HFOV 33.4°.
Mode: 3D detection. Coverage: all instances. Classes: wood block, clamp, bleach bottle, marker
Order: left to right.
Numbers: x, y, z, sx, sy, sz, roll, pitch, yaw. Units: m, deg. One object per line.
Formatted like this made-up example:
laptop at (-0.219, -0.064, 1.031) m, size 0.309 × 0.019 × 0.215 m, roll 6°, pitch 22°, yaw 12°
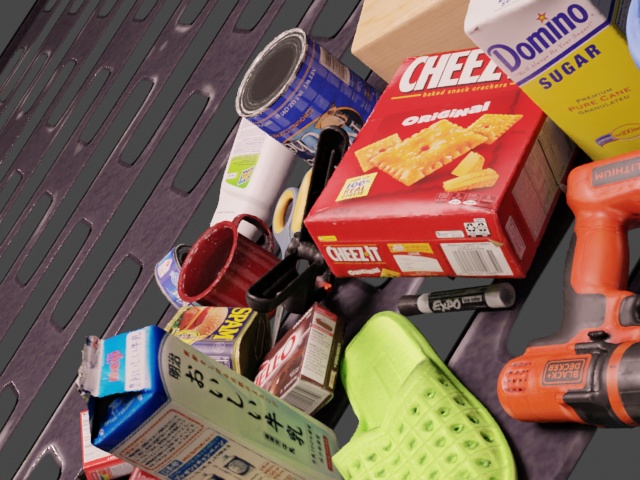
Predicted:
bleach bottle at (-0.068, -0.088, 1.205) m, size 0.103 × 0.068 × 0.250 m, roll -5°, pitch 59°, yaw 55°
clamp at (-0.006, 0.001, 0.919) m, size 0.210 × 0.036 × 0.164 m, roll 61°, pitch -128°, yaw -75°
marker at (0.106, 0.049, 0.855) m, size 0.121 × 0.020 × 0.020 m, roll -11°, pitch 52°, yaw 52°
wood block at (0.139, -0.224, 1.004) m, size 0.207 × 0.090 × 0.090 m, roll -24°, pitch 42°, yaw 44°

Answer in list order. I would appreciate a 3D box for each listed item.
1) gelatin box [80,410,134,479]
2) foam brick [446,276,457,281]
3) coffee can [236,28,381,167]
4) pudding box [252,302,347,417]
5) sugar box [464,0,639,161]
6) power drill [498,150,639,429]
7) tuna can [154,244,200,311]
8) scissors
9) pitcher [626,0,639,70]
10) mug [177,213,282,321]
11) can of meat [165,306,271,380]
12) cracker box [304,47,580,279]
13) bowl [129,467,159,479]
gelatin box at (-0.210, 0.209, 1.117) m, size 0.073 × 0.030 × 0.089 m, roll -15°, pitch 34°, yaw -5°
foam brick at (0.094, -0.011, 0.898) m, size 0.051 × 0.053 × 0.078 m, roll -53°, pitch 31°, yaw 5°
coffee can at (0.002, -0.128, 1.059) m, size 0.103 × 0.140 × 0.103 m, roll -36°, pitch 35°, yaw 31°
pudding box at (-0.025, 0.121, 0.926) m, size 0.114 × 0.039 × 0.090 m, roll -46°, pitch 21°, yaw 38°
sugar box at (0.190, -0.119, 0.737) m, size 0.094 × 0.176 × 0.048 m, roll -19°, pitch 46°, yaw 47°
power drill at (0.205, 0.031, 0.687) m, size 0.185 × 0.057 × 0.187 m, roll -13°, pitch 51°, yaw 51°
tuna can at (-0.135, 0.046, 1.145) m, size 0.034 × 0.086 × 0.086 m, roll -43°, pitch 32°, yaw 18°
scissors at (-0.037, 0.023, 1.045) m, size 0.096 × 0.016 × 0.202 m, roll 2°, pitch 72°, yaw 64°
pitcher at (0.251, -0.060, 0.520) m, size 0.145 × 0.242 × 0.149 m, roll -55°, pitch 35°, yaw -3°
mug at (-0.081, 0.029, 1.086) m, size 0.093 × 0.081 × 0.117 m, roll -17°, pitch 48°, yaw 49°
can of meat at (-0.100, 0.101, 1.004) m, size 0.084 × 0.057 × 0.102 m, roll 0°, pitch 21°, yaw 14°
cracker box at (0.107, -0.067, 0.830) m, size 0.164 × 0.072 × 0.213 m, roll -1°, pitch 44°, yaw 36°
bowl at (-0.114, 0.234, 0.960) m, size 0.162 × 0.055 × 0.162 m, roll -37°, pitch 35°, yaw 31°
